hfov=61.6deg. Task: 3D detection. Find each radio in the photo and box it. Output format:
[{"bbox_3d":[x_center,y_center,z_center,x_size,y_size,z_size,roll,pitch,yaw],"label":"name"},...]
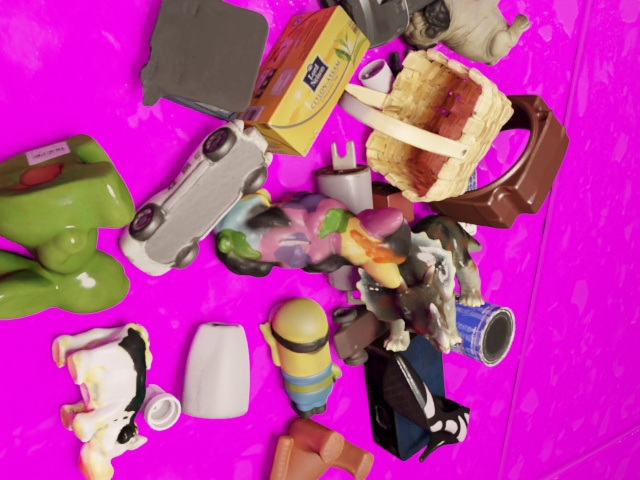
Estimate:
[{"bbox_3d":[0.148,0.252,0.924,0.131,0.073,0.229,-23,113,-34],"label":"radio"}]

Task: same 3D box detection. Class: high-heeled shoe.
[{"bbox_3d":[0.182,0.242,0.853,0.145,0.086,0.248,-36,124,-33],"label":"high-heeled shoe"}]

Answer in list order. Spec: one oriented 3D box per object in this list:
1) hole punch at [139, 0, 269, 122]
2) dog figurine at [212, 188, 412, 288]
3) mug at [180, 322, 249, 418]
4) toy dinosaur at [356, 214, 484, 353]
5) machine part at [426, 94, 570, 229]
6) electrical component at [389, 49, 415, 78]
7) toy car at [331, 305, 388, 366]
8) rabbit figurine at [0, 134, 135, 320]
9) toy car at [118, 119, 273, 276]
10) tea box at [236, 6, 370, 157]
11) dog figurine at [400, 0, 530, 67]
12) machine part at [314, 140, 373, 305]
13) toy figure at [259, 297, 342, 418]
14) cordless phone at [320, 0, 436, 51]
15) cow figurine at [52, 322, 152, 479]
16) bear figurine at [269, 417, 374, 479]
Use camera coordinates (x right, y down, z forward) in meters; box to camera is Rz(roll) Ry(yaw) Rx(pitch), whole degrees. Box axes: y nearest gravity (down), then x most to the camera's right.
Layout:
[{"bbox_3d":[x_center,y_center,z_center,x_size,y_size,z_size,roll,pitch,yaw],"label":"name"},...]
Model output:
[{"bbox_3d":[-0.124,-0.195,0.582,0.116,0.092,0.142,16,93,-12],"label":"hole punch"},{"bbox_3d":[-0.001,-0.002,0.635,0.191,0.219,0.108,-5,101,-41],"label":"dog figurine"},{"bbox_3d":[-0.120,0.156,0.668,0.109,0.081,0.107,8,86,-66],"label":"mug"},{"bbox_3d":[0.171,0.032,0.806,0.405,0.131,0.191,-49,134,-52],"label":"toy dinosaur"},{"bbox_3d":[0.262,-0.127,0.842,0.087,0.201,0.201,34,78,-38],"label":"machine part"},{"bbox_3d":[0.130,-0.241,0.820,0.063,0.021,0.093,-25,116,-34],"label":"electrical component"},{"bbox_3d":[0.087,0.120,0.850,0.202,0.053,0.089,-29,114,-37],"label":"toy car"},{"bbox_3d":[-0.241,0.013,0.504,0.159,0.121,0.170,-31,134,-28],"label":"rabbit figurine"},{"bbox_3d":[-0.135,-0.047,0.599,0.201,0.056,0.073,-48,129,-5],"label":"toy car"},{"bbox_3d":[-0.026,-0.189,0.648,0.068,0.098,0.169,39,76,-39],"label":"tea box"},{"bbox_3d":[0.209,-0.316,0.833,0.190,0.121,0.172,-35,119,-13],"label":"dog figurine"},{"bbox_3d":[0.039,-0.019,0.759,0.079,0.079,0.243,-21,115,-36],"label":"machine part"},{"bbox_3d":[-0.018,0.162,0.746,0.082,0.089,0.180,-25,114,-43],"label":"toy figure"},{"bbox_3d":[0.090,-0.338,0.682,0.184,0.089,0.146,-34,123,-8],"label":"cordless phone"},{"bbox_3d":[-0.227,0.176,0.587,0.098,0.068,0.167,-15,111,-44],"label":"cow figurine"},{"bbox_3d":[-0.035,0.354,0.756,0.120,0.132,0.196,47,63,-34],"label":"bear figurine"}]
